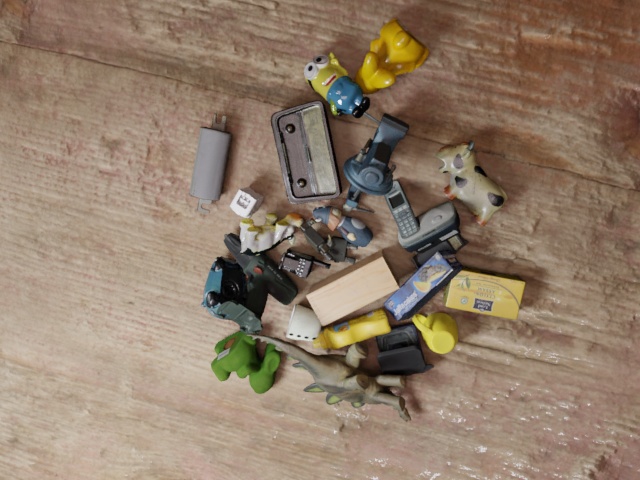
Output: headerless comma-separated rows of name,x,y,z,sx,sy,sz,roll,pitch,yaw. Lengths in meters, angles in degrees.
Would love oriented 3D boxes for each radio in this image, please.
radio,-0.031,-0.204,1.276,0.131,0.073,0.229,-11,98,9

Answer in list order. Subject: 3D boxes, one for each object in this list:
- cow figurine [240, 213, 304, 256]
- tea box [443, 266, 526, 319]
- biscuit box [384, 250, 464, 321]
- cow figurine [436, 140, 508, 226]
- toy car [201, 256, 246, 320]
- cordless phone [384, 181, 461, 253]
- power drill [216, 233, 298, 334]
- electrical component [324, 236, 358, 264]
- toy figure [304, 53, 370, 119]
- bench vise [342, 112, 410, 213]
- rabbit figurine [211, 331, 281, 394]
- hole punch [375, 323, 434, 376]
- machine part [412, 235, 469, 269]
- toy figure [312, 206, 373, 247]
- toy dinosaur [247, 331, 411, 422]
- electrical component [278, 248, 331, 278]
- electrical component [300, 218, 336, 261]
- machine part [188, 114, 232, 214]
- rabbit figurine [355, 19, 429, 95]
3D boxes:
cow figurine,-0.114,-0.011,1.298,0.167,0.068,0.098,-13,128,-32
tea box,0.389,0.122,1.282,0.170,0.068,0.098,9,100,5
biscuit box,0.241,0.109,1.267,0.202,0.063,0.059,-50,63,28
cow figurine,0.346,-0.141,1.235,0.195,0.085,0.127,43,108,1
toy car,-0.248,0.128,1.342,0.103,0.109,0.161,-27,58,42
cordless phone,0.234,-0.073,1.252,0.147,0.088,0.184,-30,68,21
power drill,-0.172,0.109,1.289,0.232,0.207,0.086,38,125,-12
electrical component,0.046,0.025,1.330,0.094,0.021,0.063,12,101,11
toy figure,0.035,-0.343,1.219,0.082,0.089,0.180,-40,75,-21
bench vise,0.112,-0.165,1.232,0.129,0.224,0.240,17,135,-12
rabbit figurine,-0.171,0.313,1.379,0.159,0.121,0.170,-36,112,5
hole punch,0.198,0.276,1.332,0.142,0.092,0.115,-15,129,8
machine part,0.282,0.023,1.295,0.139,0.039,0.084,-41,100,10
toy figure,0.055,-0.040,1.292,0.154,0.064,0.058,32,94,-10
toy dinosaur,0.046,0.323,1.278,0.471,0.105,0.198,39,135,-23
electrical component,-0.036,0.062,1.324,0.119,0.075,0.047,19,100,1
electrical component,-0.003,-0.005,1.296,0.045,0.078,0.102,-41,64,-7
machine part,-0.268,-0.185,1.308,0.079,0.079,0.243,14,102,5
rabbit figurine,0.146,-0.387,1.199,0.122,0.162,0.173,43,120,-14
